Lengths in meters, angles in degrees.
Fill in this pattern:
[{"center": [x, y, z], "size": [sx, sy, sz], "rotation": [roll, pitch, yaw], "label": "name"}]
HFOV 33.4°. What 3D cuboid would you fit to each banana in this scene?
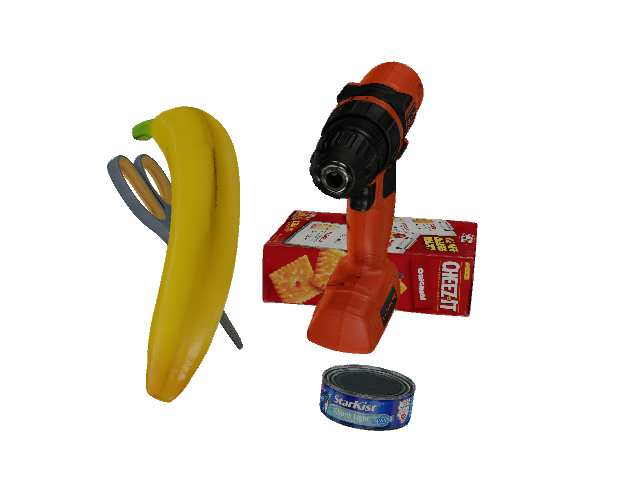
[{"center": [-0.070, -0.010, 0.572], "size": [0.037, 0.198, 0.070], "rotation": [20, -49, -29], "label": "banana"}]

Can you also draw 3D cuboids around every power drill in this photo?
[{"center": [0.029, -0.017, 0.752], "size": [0.057, 0.188, 0.184], "rotation": [13, 29, 13], "label": "power drill"}]

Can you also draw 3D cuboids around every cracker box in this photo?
[{"center": [0.058, 0.023, 1.145], "size": [0.214, 0.072, 0.164], "rotation": [4, 15, 9], "label": "cracker box"}]

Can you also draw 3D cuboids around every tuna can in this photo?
[{"center": [0.042, 0.143, 0.972], "size": [0.086, 0.034, 0.086], "rotation": [7, 11, -1], "label": "tuna can"}]

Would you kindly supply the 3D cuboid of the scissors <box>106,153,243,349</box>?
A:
[{"center": [-0.123, 0.000, 0.966], "size": [0.016, 0.201, 0.096], "rotation": [-29, 22, 17], "label": "scissors"}]
